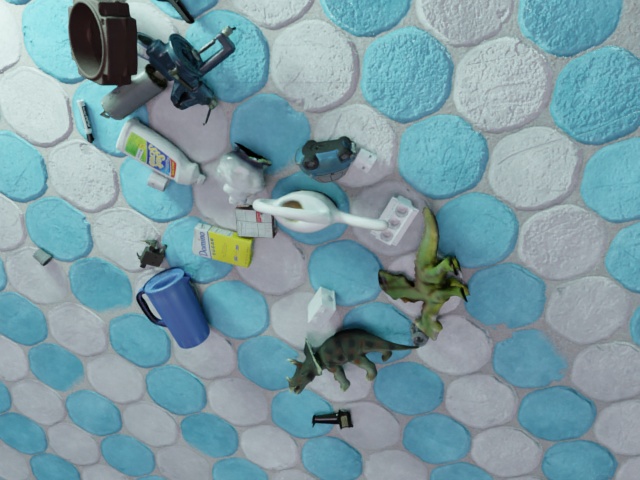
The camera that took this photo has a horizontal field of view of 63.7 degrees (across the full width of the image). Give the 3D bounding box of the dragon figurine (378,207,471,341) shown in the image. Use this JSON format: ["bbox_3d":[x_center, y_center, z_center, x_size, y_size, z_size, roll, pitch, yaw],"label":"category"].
[{"bbox_3d":[0.273,0.106,1.433,0.241,0.124,0.405,-18,110,26],"label":"dragon figurine"}]

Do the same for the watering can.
[{"bbox_3d":[0.004,-0.067,1.333,0.348,0.226,0.103,10,100,6],"label":"watering can"}]

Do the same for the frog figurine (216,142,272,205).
[{"bbox_3d":[-0.216,-0.163,1.388,0.136,0.125,0.158,22,107,-22],"label":"frog figurine"}]
